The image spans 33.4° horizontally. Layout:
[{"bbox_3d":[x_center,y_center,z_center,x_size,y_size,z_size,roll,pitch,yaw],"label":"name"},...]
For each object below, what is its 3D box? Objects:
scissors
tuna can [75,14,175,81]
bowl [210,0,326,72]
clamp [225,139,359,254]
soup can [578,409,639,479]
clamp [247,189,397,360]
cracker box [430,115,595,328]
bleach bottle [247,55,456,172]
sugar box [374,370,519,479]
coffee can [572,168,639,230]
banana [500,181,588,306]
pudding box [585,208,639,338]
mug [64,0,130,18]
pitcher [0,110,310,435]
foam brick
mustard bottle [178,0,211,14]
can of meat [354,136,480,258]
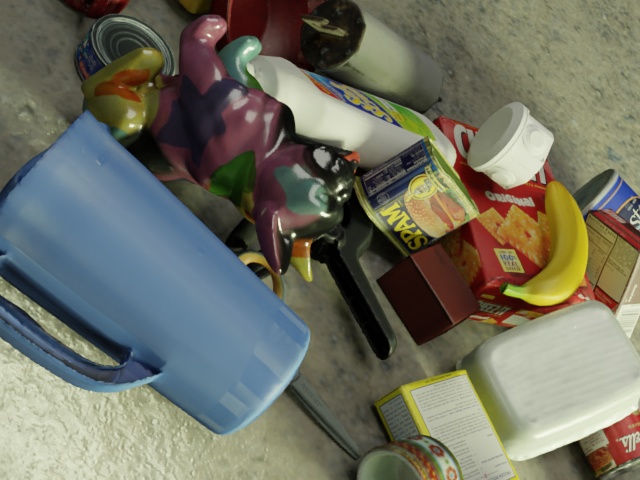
[{"bbox_3d":[-0.023,0.087,0.884,0.201,0.016,0.096,37,72,-12],"label":"scissors"},{"bbox_3d":[-0.173,-0.160,0.957,0.086,0.034,0.086,22,47,-26],"label":"tuna can"},{"bbox_3d":[-0.057,-0.221,1.049,0.055,0.162,0.161,15,25,34],"label":"bowl"},{"bbox_3d":[-0.036,-0.044,0.949,0.171,0.039,0.120,-8,61,-23],"label":"clamp"},{"bbox_3d":[0.283,0.179,1.057,0.068,0.069,0.102,-2,60,-41],"label":"soup can"},{"bbox_3d":[-0.006,0.001,0.972,0.164,0.036,0.210,20,45,-19],"label":"clamp"},{"bbox_3d":[0.191,-0.014,1.123,0.163,0.072,0.214,14,51,-33],"label":"cracker box"},{"bbox_3d":[0.014,-0.116,1.023,0.250,0.068,0.103,17,27,-40],"label":"bleach bottle"},{"bbox_3d":[0.124,0.204,0.921,0.093,0.048,0.176,-7,68,-43],"label":"sugar box"},{"bbox_3d":[0.343,0.004,1.215,0.140,0.103,0.102,46,41,-3],"label":"coffee can"},{"bbox_3d":[0.235,0.009,1.057,0.069,0.037,0.197,44,40,-7],"label":"banana"},{"bbox_3d":[0.306,0.036,1.130,0.039,0.114,0.090,-1,31,-27],"label":"pudding box"},{"bbox_3d":[-0.196,-0.249,0.969,0.093,0.082,0.117,17,49,-30],"label":"mug"},{"bbox_3d":[-0.132,0.038,0.777,0.242,0.149,0.145,42,0,-11],"label":"pitcher"},{"bbox_3d":[0.104,0.052,1.015,0.052,0.051,0.078,-19,73,-47],"label":"foam brick"},{"bbox_3d":[-0.158,-0.319,1.073,0.191,0.058,0.096,48,43,1],"label":"mustard bottle"},{"bbox_3d":[0.093,-0.040,1.023,0.102,0.084,0.057,46,19,-41],"label":"can of meat"}]
